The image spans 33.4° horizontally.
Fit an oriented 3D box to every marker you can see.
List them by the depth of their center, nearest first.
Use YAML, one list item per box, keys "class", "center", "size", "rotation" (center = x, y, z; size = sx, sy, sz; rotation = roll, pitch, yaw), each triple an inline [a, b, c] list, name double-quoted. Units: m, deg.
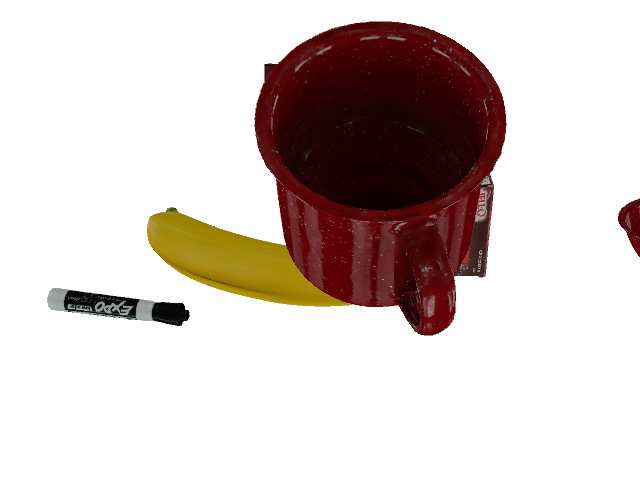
- class: "marker"
  center: [-0.166, 0.055, 0.879]
  size: [0.121, 0.020, 0.020]
  rotation: [6, 1, 14]

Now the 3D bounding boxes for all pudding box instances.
- class: "pudding box"
  center: [0.125, -0.034, 0.937]
  size: [0.039, 0.090, 0.113]
  rotation: [0, 30, -2]

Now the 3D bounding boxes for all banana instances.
- class: "banana"
  center: [-0.046, 0.009, 0.697]
  size: [0.198, 0.037, 0.069]
  rotation: [18, 35, 30]

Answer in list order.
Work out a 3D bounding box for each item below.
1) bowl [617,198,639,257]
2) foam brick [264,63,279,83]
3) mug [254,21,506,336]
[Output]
- class: "bowl"
  center: [0.396, 0.002, 1.127]
  size: [0.162, 0.055, 0.162]
  rotation: [-3, 23, 1]
- class: "foam brick"
  center: [-0.016, -0.162, 1.145]
  size: [0.078, 0.051, 0.053]
  rotation: [-2, 12, -19]
- class: "mug"
  center: [0.027, -0.016, 0.421]
  size: [0.093, 0.117, 0.081]
  rotation: [-18, -30, -8]
